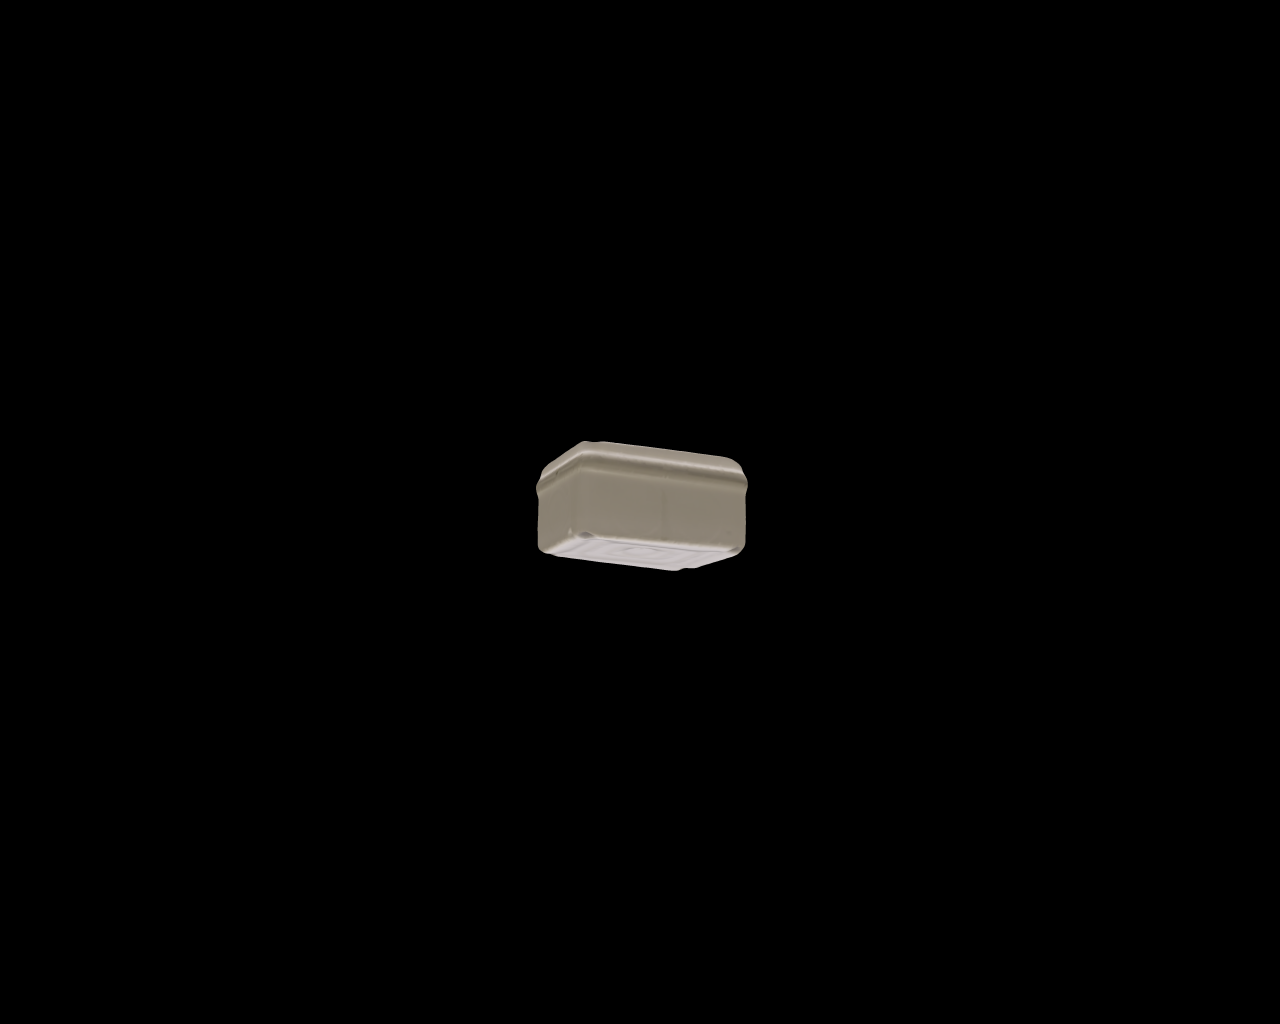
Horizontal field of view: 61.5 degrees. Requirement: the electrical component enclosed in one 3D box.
[{"bbox_3d":[0.001,-0.003,0.650,0.113,0.057,0.078,7,-15,-26],"label":"electrical component"}]
